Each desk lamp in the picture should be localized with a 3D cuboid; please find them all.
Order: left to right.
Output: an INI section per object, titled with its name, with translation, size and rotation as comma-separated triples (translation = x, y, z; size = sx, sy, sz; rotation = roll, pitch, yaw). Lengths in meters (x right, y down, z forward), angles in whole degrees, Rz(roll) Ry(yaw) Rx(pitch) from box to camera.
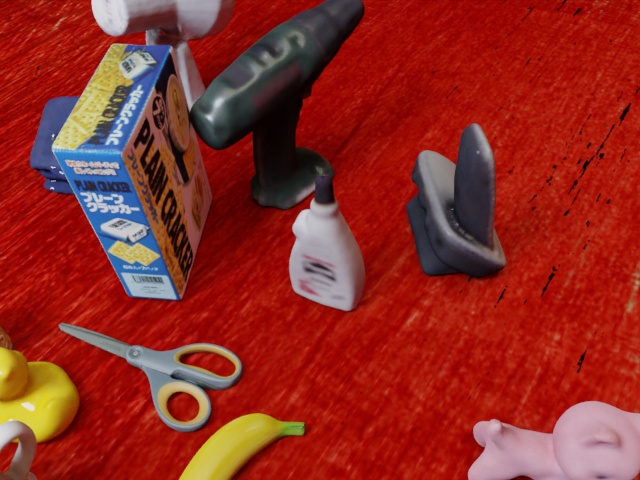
[desk lamp]
translation = -0.201, -0.255, 0.747
size = 0.117, 0.214, 0.203
rotation = 22, 55, 20

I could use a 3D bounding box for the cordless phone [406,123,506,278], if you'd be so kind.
[cordless phone]
translation = 0.146, -0.061, 0.588
size = 0.094, 0.185, 0.147
rotation = -9, 50, -5

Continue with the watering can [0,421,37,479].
[watering can]
translation = -0.273, 0.198, 0.385
size = 0.100, 0.194, 0.173
rotation = 6, 51, 8

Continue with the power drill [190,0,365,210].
[power drill]
translation = -0.035, -0.145, 0.651
size = 0.075, 0.209, 0.230
rotation = 36, 60, 28

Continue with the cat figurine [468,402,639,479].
[cat figurine]
translation = 0.188, 0.161, 0.445
size = 0.127, 0.118, 0.067
rotation = 7, 51, 8

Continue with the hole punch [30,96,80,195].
[hole punch]
translation = -0.297, -0.116, 0.716
size = 0.108, 0.091, 0.101
rotation = 6, 51, 8

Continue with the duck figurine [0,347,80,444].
[duck figurine]
translation = -0.273, 0.131, 0.512
size = 0.104, 0.086, 0.077
rotation = 19, 54, 18

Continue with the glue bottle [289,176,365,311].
[glue bottle]
translation = 0.005, 0.002, 0.550
size = 0.078, 0.173, 0.037
rotation = 15, 52, 15
